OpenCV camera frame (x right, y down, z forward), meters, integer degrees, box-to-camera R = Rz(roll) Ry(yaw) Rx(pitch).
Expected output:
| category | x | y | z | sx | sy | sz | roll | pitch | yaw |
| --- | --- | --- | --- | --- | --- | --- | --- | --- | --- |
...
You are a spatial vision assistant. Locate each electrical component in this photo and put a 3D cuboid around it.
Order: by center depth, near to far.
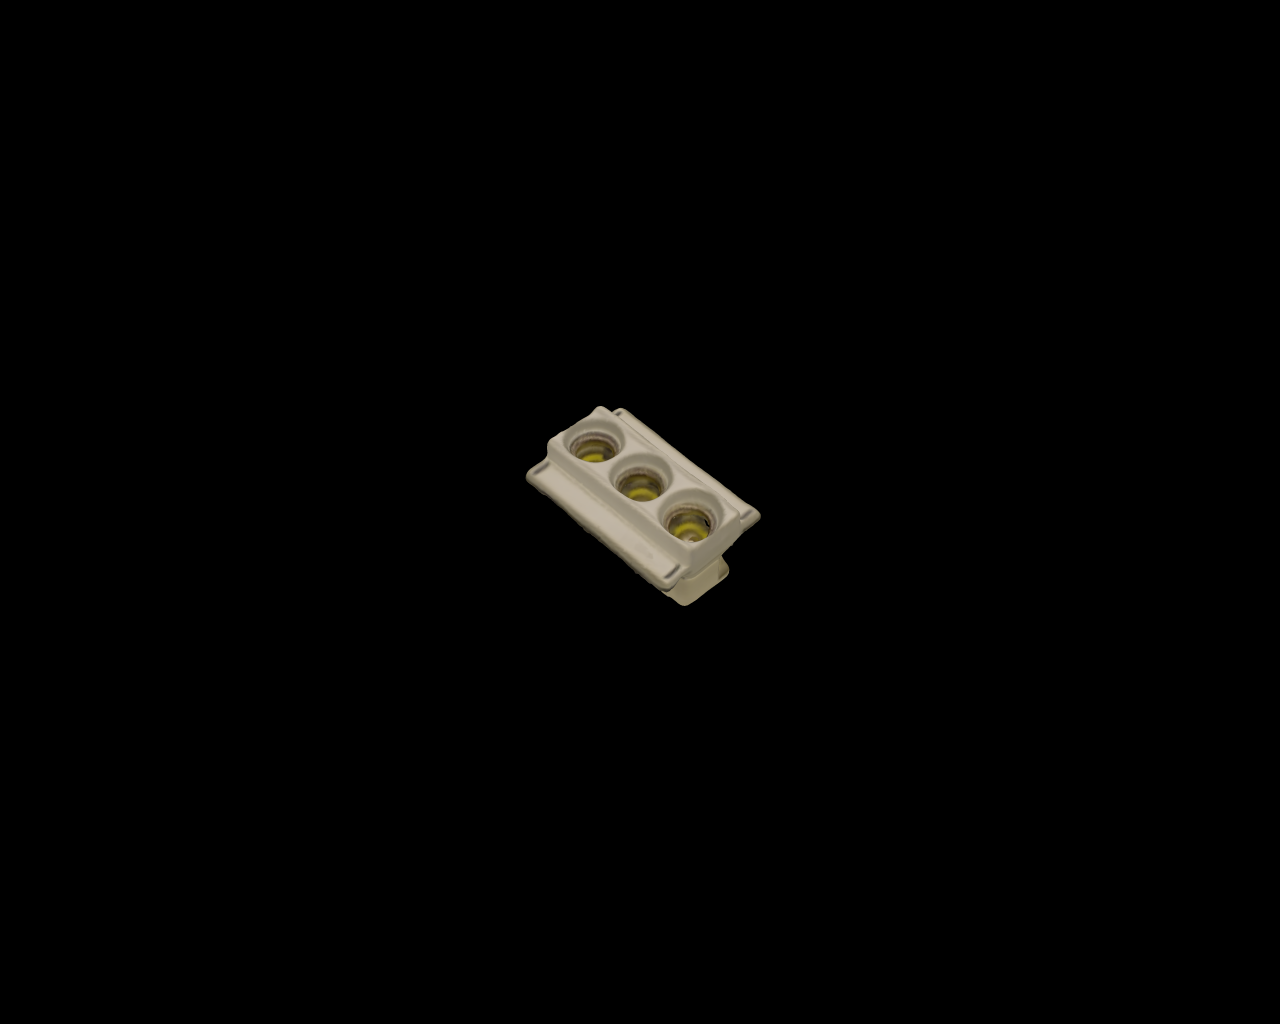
| category | x | y | z | sx | sy | sz | roll | pitch | yaw |
| --- | --- | --- | --- | --- | --- | --- | --- | --- | --- |
| electrical component | 0.001 | -0.003 | 0.650 | 0.079 | 0.063 | 0.121 | -36 | 58 | -27 |
